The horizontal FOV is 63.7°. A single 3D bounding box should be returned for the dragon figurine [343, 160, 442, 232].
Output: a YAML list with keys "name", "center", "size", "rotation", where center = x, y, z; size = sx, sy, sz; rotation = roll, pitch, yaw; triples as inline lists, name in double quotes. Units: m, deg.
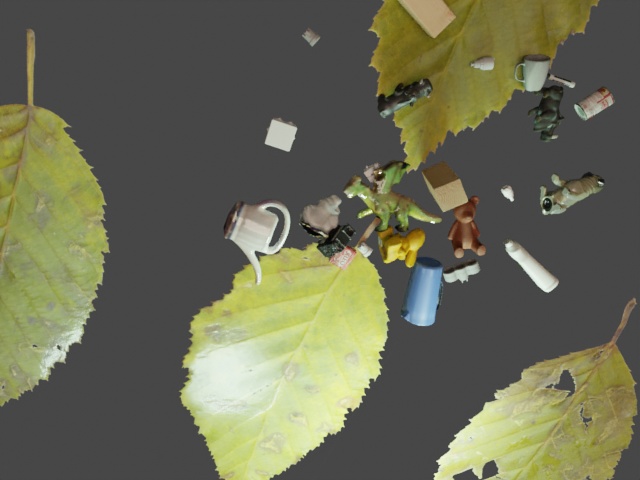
- name: "dragon figurine"
  center: [0.265, -0.160, 1.811]
  size: [0.411, 0.238, 0.124]
  rotation: [-3, 29, -19]

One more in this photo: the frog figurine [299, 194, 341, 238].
- name: "frog figurine"
  center: [0.006, -0.094, 1.859]
  size: [0.138, 0.162, 0.120]
  rotation: [23, -20, 13]

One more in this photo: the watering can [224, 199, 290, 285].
- name: "watering can"
  center: [-0.246, -0.005, 1.872]
  size: [0.224, 0.342, 0.106]
  rotation: [22, 21, -9]
